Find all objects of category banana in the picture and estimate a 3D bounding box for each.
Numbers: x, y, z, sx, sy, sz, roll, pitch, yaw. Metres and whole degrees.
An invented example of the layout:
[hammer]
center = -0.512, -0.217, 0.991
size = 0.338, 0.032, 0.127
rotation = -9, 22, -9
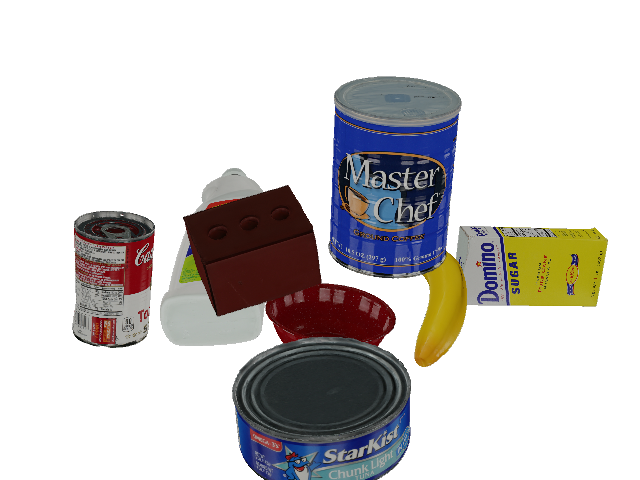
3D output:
[banana]
center = 0.115, 0.056, 1.075
size = 0.070, 0.037, 0.198
rotation = -29, 29, 12

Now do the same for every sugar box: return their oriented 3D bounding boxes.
[sugar box]
center = 0.254, 0.032, 1.304
size = 0.176, 0.093, 0.048
rotation = -1, 21, -10

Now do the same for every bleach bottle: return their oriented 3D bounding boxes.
[bleach bottle]
center = -0.105, 0.004, 1.126
size = 0.102, 0.068, 0.251
rotation = -3, 37, 1

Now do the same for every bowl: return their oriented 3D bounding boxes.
[bowl]
center = 0.011, 0.111, 1.323
size = 0.162, 0.055, 0.162
rotation = 4, 23, -2

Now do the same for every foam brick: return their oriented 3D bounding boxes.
[foam brick]
center = -0.045, 0.007, 0.717
size = 0.078, 0.051, 0.053
rotation = -18, 42, -11

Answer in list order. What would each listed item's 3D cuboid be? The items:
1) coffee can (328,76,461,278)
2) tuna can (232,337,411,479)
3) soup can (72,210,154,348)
[coffee can]
center = 0.060, -0.054, 0.889
size = 0.103, 0.140, 0.103
rotation = 1, 27, -1
[tuna can]
center = 0.001, 0.083, 0.516
size = 0.086, 0.034, 0.086
rotation = -3, 26, 1
[soup can]
center = -0.180, 0.034, 0.922
size = 0.068, 0.102, 0.068
rotation = 6, 20, -2
